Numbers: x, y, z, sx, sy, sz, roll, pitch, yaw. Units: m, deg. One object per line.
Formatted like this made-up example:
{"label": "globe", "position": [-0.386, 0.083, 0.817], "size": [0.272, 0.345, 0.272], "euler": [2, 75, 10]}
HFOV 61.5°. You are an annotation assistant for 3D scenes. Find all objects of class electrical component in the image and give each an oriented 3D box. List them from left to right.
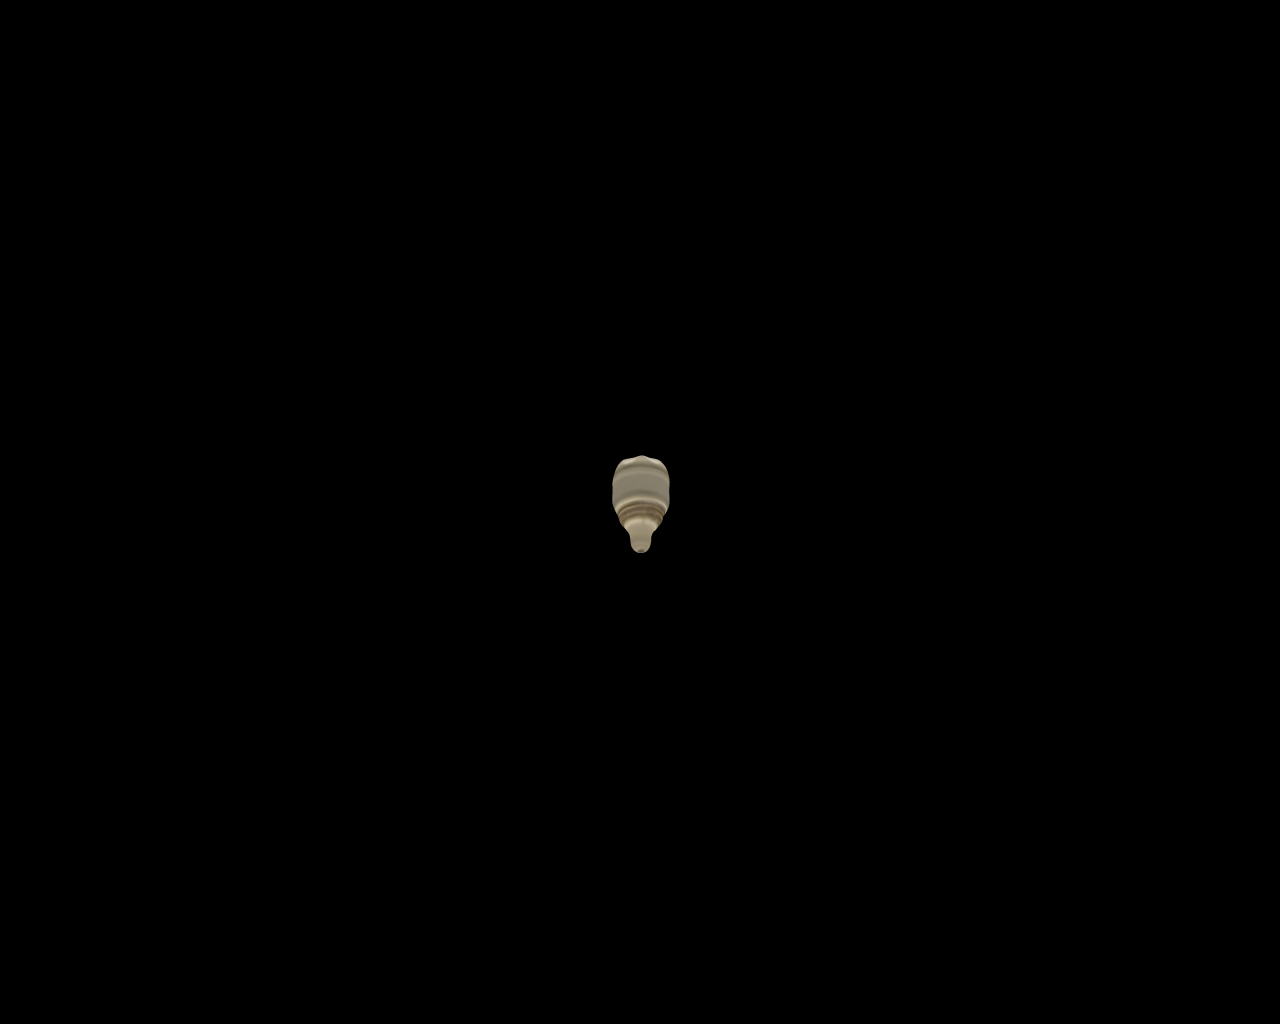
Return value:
{"label": "electrical component", "position": [0.001, -0.003, 0.650], "size": [0.035, 0.061, 0.035], "euler": [0, -31, 0]}
